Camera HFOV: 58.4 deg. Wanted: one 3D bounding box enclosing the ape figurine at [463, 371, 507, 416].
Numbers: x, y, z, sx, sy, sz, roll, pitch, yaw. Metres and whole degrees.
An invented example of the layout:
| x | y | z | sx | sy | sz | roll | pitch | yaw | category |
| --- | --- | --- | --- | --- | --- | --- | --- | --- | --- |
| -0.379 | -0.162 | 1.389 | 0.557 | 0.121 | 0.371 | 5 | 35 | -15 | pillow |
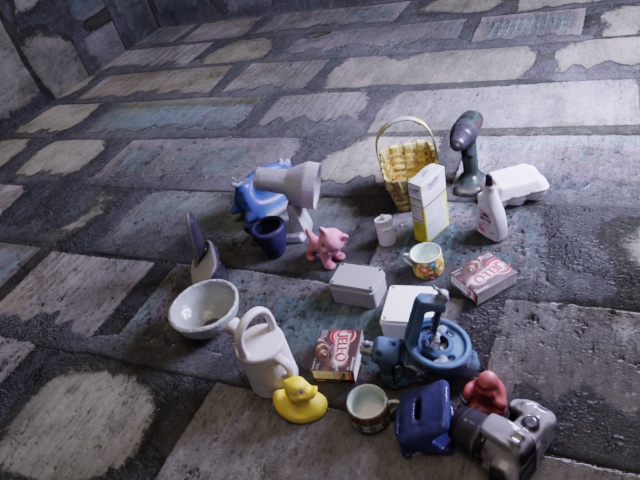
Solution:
| x | y | z | sx | sy | sz | roll | pitch | yaw | category |
| --- | --- | --- | --- | --- | --- | --- | --- | --- | --- |
| 0.287 | 0.260 | 0.984 | 0.076 | 0.092 | 0.077 | -32 | 40 | -19 | ape figurine |

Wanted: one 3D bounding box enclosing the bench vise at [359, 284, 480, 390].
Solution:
| x | y | z | sx | sy | sz | roll | pitch | yaw | category |
| --- | --- | --- | --- | --- | --- | --- | --- | --- | --- |
| 0.173 | 0.182 | 1.020 | 0.207 | 0.220 | 0.121 | -16 | 37 | 0 | bench vise |

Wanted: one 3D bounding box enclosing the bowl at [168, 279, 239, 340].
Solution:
| x | y | z | sx | sy | sz | roll | pitch | yaw | category |
| --- | --- | --- | --- | --- | --- | --- | --- | --- | --- |
| -0.257 | 0.171 | 1.312 | 0.167 | 0.075 | 0.167 | -10 | 37 | 8 | bowl |

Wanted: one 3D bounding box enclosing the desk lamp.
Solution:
| x | y | z | sx | sy | sz | roll | pitch | yaw | category |
| --- | --- | --- | --- | --- | --- | --- | --- | --- | --- |
| -0.078 | -0.100 | 1.477 | 0.203 | 0.214 | 0.118 | -4 | 39 | 15 | desk lamp |

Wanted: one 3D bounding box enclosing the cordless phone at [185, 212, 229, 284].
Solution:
| x | y | z | sx | sy | sz | roll | pitch | yaw | category |
| --- | --- | --- | --- | --- | --- | --- | --- | --- | --- |
| -0.297 | 0.035 | 1.410 | 0.094 | 0.185 | 0.147 | -23 | 37 | -8 | cordless phone |

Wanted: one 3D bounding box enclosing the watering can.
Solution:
| x | y | z | sx | sy | sz | roll | pitch | yaw | category |
| --- | --- | --- | --- | --- | --- | --- | --- | --- | --- |
| -0.120 | 0.209 | 1.114 | 0.172 | 0.194 | 0.101 | 4 | 41 | 24 | watering can |

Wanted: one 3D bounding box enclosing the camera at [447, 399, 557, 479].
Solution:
| x | y | z | sx | sy | sz | roll | pitch | yaw | category |
| --- | --- | --- | --- | --- | --- | --- | --- | --- | --- |
| 0.284 | 0.307 | 0.917 | 0.136 | 0.101 | 0.143 | 24 | 52 | 41 | camera |

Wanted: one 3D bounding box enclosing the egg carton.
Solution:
| x | y | z | sx | sy | sz | roll | pitch | yaw | category |
| --- | --- | --- | --- | --- | --- | --- | --- | --- | --- |
| 0.485 | -0.134 | 1.432 | 0.150 | 0.069 | 0.107 | -16 | 37 | 1 | egg carton |

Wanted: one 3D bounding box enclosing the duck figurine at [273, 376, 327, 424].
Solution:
| x | y | z | sx | sy | sz | roll | pitch | yaw | category |
| --- | --- | --- | --- | --- | --- | --- | --- | --- | --- |
| -0.044 | 0.290 | 1.073 | 0.104 | 0.086 | 0.077 | 1 | 40 | 22 | duck figurine |

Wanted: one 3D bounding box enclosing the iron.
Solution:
| x | y | z | sx | sy | sz | roll | pitch | yaw | category |
| --- | --- | --- | --- | --- | --- | --- | --- | --- | --- |
| -0.141 | -0.160 | 1.637 | 0.259 | 0.142 | 0.118 | -36 | 41 | -25 | iron |

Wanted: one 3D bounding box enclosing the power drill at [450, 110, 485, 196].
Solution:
| x | y | z | sx | sy | sz | roll | pitch | yaw | category |
| --- | --- | --- | --- | --- | --- | --- | --- | --- | --- |
| 0.379 | -0.222 | 1.469 | 0.075 | 0.209 | 0.230 | 2 | 41 | 23 | power drill |

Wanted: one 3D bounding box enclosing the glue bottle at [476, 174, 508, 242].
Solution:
| x | y | z | sx | sy | sz | roll | pitch | yaw | category |
| --- | --- | --- | --- | --- | --- | --- | --- | --- | --- |
| 0.389 | -0.079 | 1.311 | 0.037 | 0.173 | 0.077 | -32 | 40 | -19 | glue bottle |

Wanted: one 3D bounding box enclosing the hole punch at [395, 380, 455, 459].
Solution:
| x | y | z | sx | sy | sz | roll | pitch | yaw | category |
| --- | --- | --- | --- | --- | --- | --- | --- | --- | --- |
| 0.177 | 0.302 | 0.972 | 0.101 | 0.091 | 0.108 | -4 | 39 | 15 | hole punch |

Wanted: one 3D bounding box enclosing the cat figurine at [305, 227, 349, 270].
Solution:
| x | y | z | sx | sy | sz | roll | pitch | yaw | category |
| --- | --- | --- | --- | --- | --- | --- | --- | --- | --- |
| 0.013 | 0.005 | 1.389 | 0.127 | 0.118 | 0.067 | 22 | 51 | 39 | cat figurine |

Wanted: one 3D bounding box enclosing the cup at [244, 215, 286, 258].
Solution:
| x | y | z | sx | sy | sz | roll | pitch | yaw | category |
| --- | --- | --- | --- | --- | --- | --- | --- | --- | --- |
| -0.135 | -0.002 | 1.472 | 0.117 | 0.095 | 0.092 | 3 | 41 | 24 | cup |
